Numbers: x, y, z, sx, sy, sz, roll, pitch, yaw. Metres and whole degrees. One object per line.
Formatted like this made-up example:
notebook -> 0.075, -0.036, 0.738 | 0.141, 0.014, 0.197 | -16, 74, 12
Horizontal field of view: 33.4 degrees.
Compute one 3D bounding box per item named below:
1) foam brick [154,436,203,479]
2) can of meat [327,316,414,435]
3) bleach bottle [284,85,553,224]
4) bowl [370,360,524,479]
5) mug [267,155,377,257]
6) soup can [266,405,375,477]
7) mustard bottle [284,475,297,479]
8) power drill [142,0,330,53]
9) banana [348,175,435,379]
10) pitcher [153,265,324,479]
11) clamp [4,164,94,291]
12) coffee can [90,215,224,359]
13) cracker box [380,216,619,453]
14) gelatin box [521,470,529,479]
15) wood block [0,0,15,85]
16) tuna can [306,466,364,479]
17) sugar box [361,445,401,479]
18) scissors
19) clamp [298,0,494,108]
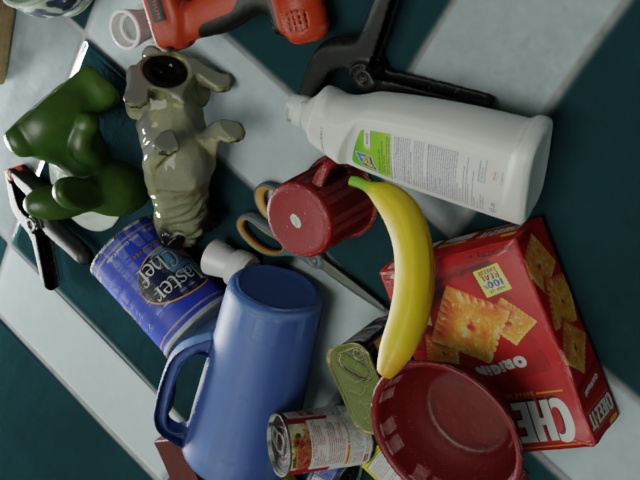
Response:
foam brick -> -0.168, 0.280, 1.381 | 0.053, 0.051, 0.078 | -14, 101, 39
can of meat -> 0.065, 0.139, 1.123 | 0.058, 0.083, 0.102 | -18, 98, 40
bleach bottle -> 0.082, -0.096, 0.988 | 0.251, 0.068, 0.102 | 19, 139, 20
bowl -> 0.129, 0.176, 1.017 | 0.162, 0.055, 0.162 | 17, 120, 30
mug -> 0.004, -0.041, 1.089 | 0.093, 0.081, 0.117 | 37, 128, 18
soup can -> 0.001, 0.217, 1.160 | 0.069, 0.102, 0.068 | 177, 90, -67
mustard bottle -> -0.053, 0.340, 1.318 | 0.096, 0.058, 0.191 | 1, 110, 40
power drill -> -0.091, -0.271, 1.053 | 0.188, 0.057, 0.184 | -8, 103, 27
banana -> 0.075, 0.028, 0.998 | 0.070, 0.037, 0.198 | -15, 74, 27
pitcher -> -0.083, 0.152, 1.206 | 0.145, 0.148, 0.243 | 35, 124, 34
clamp -> -0.356, -0.022, 1.393 | 0.120, 0.039, 0.171 | -18, 98, 39
coffee can -> -0.186, 0.055, 1.260 | 0.140, 0.102, 0.103 | 46, 130, 11
cracker box -> 0.170, 0.100, 1.035 | 0.164, 0.072, 0.213 | -15, 101, 41
gelatin box -> 0.161, 0.241, 1.103 | 0.089, 0.073, 0.030 | 40, 130, 15
wood block -> -0.434, -0.290, 1.299 | 0.091, 0.090, 0.206 | 35, 127, 20
tuna can -> 0.016, 0.276, 1.220 | 0.034, 0.086, 0.086 | 25, 123, 24
sugar box -> 0.134, 0.274, 1.152 | 0.176, 0.048, 0.093 | 41, 139, 12
scissors -> -0.008, 0.001, 1.160 | 0.202, 0.016, 0.096 | 23, 123, 27
clamp -> 0.058, -0.156, 1.026 | 0.210, 0.036, 0.164 | -31, 97, 44
